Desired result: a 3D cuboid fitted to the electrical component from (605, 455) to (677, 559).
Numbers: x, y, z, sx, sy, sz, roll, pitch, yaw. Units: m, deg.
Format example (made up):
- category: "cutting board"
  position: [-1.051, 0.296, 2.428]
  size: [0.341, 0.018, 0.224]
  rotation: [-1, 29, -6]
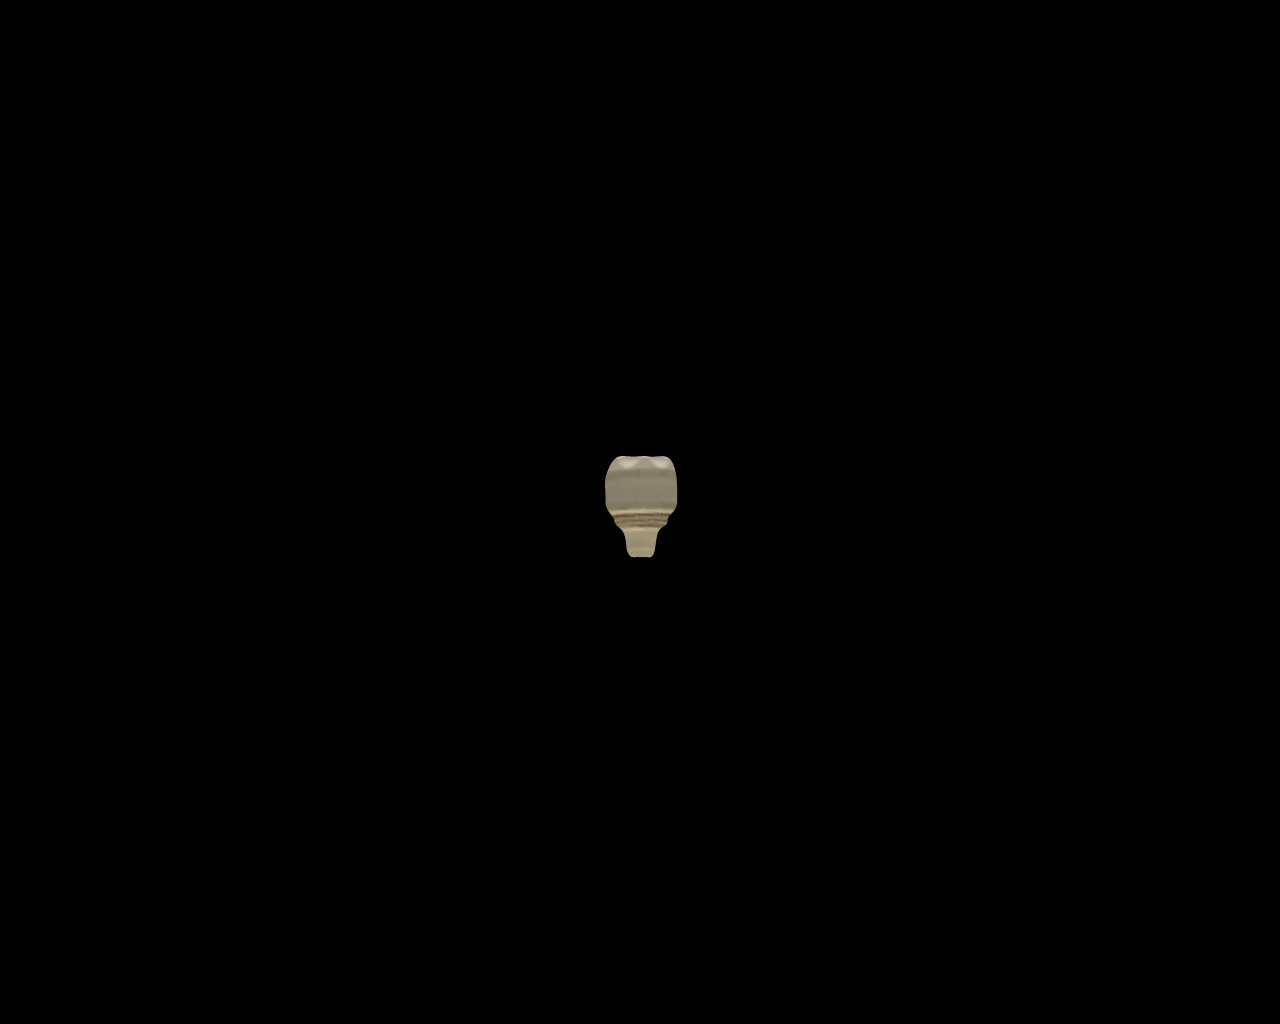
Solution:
- category: "electrical component"
  position: [0.001, -0.003, 0.650]
  size: [0.043, 0.062, 0.043]
  rotation: [0, -4, 0]
